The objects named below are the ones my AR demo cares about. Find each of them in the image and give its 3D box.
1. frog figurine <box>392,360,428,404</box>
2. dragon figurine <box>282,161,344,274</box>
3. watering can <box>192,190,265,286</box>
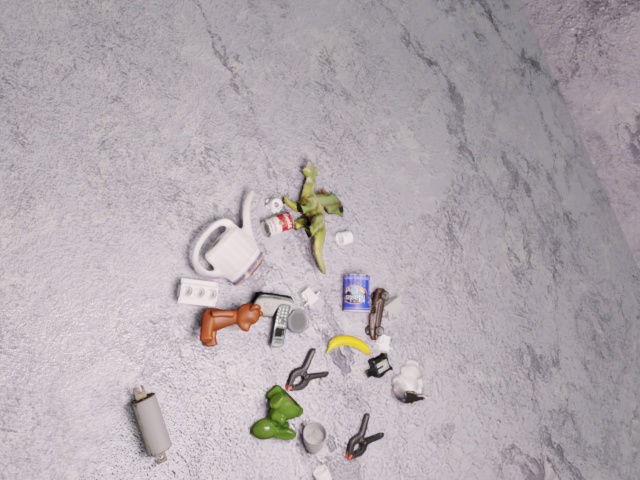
[{"bbox_3d":[0.345,0.554,2.026,0.137,0.120,0.163,11,41,-18],"label":"frog figurine"},{"bbox_3d":[0.006,-0.098,1.949,0.245,0.409,0.121,-25,5,-37],"label":"dragon figurine"},{"bbox_3d":[-0.279,0.007,1.771,0.222,0.353,0.103,46,-25,-15],"label":"watering can"}]
